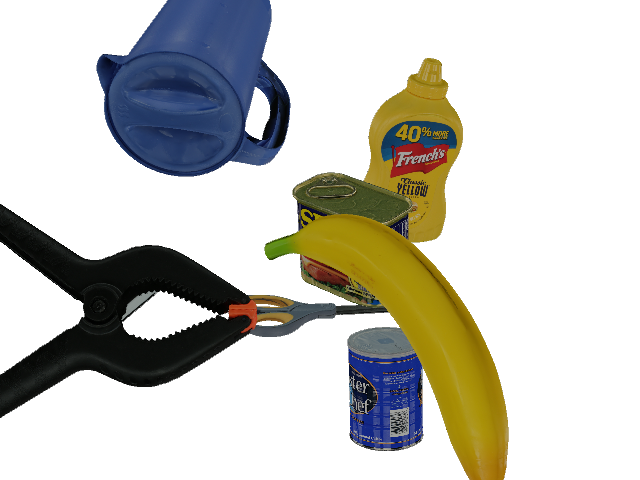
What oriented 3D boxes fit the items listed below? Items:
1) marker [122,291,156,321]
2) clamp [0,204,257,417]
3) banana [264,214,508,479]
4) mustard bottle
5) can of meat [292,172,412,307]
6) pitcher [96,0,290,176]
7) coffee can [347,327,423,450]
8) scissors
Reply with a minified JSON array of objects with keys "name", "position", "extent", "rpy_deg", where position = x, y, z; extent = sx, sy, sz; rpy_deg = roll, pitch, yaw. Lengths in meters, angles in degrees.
[{"name":"marker","position":[-0.167,0.052,0.972],"extent":[0.020,0.020,0.121],"rpy_deg":[0,24,28]},{"name":"clamp","position":[-0.148,0.039,0.700],"extent":[0.210,0.164,0.036],"rpy_deg":[-6,-19,-4]},{"name":"banana","position":[0.051,0.047,0.607],"extent":[0.198,0.070,0.037],"rpy_deg":[48,30,24]},{"name":"mustard bottle","position":[0.095,-0.093,1.096],"extent":[0.096,0.192,0.058],"rpy_deg":[4,26,-13]},{"name":"can of meat","position":[0.027,0.000,0.892],"extent":[0.102,0.084,0.057],"rpy_deg":[22,38,37]},{"name":"pitcher","position":[-0.110,-0.176,1.068],"extent":[0.145,0.149,0.242],"rpy_deg":[-8,35,16]},{"name":"coffee can","position":[0.089,0.201,1.455],"extent":[0.103,0.140,0.103],"rpy_deg":[-2,15,0]},{"name":"scissors","position":[-0.001,0.086,1.190],"extent":[0.201,0.016,0.096],"rpy_deg":[5,22,1]}]
